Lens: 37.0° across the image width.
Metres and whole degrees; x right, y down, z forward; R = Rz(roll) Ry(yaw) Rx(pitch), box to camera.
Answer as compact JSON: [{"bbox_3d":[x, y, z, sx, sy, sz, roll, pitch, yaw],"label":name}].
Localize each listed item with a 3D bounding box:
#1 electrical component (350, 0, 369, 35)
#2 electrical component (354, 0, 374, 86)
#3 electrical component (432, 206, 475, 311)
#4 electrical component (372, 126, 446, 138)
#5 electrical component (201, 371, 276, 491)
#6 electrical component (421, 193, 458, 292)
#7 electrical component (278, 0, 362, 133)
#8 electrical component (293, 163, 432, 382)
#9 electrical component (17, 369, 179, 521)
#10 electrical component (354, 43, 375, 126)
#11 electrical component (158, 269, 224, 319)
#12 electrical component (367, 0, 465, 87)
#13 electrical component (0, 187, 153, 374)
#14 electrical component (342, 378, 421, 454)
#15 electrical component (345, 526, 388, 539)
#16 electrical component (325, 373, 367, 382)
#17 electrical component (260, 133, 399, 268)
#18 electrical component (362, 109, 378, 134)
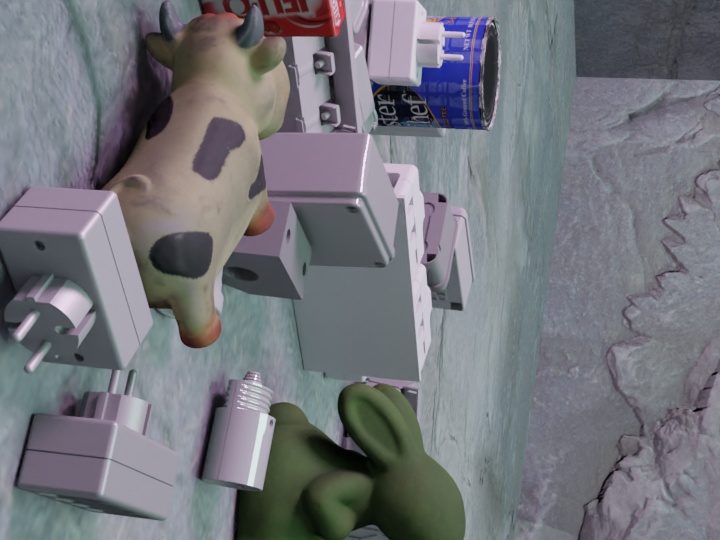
[{"bbox_3d":[-0.033,-0.228,0.815,0.095,0.059,0.053,78,22,-45],"label":"electrical component"},{"bbox_3d":[-0.010,-0.209,0.919,0.055,0.050,0.089,67,31,-60],"label":"electrical component"},{"bbox_3d":[0.058,-0.015,1.115,0.108,0.109,0.056,76,26,-49],"label":"electrical component"},{"bbox_3d":[0.052,-0.168,1.069,0.061,0.096,0.061,40,55,-71],"label":"electrical component"},{"bbox_3d":[-0.083,0.111,0.759,0.043,0.043,0.081,56,41,-66],"label":"electrical component"},{"bbox_3d":[0.029,-0.026,0.995,0.057,0.113,0.078,63,34,-56],"label":"electrical component"},{"bbox_3d":[-0.045,-0.152,0.770,0.063,0.079,0.121,-42,138,-41],"label":"electrical component"},{"bbox_3d":[0.000,0.000,0.911,0.060,0.105,0.186,-66,155,-51],"label":"electrical component"},{"bbox_3d":[-0.131,0.086,0.567,0.083,0.047,0.075,57,39,-65],"label":"electrical component"},{"bbox_3d":[-0.031,-0.136,0.867,0.075,0.047,0.083,-56,159,-19],"label":"electrical component"},{"bbox_3d":[-0.103,0.004,0.665,0.040,0.040,0.046,63,29,-62],"label":"electrical component"},{"bbox_3d":[0.049,-0.189,0.900,0.047,0.077,0.065,-14,109,-77],"label":"electrical component"},{"bbox_3d":[-0.142,0.016,0.508,0.075,0.047,0.083,-67,156,-49],"label":"electrical component"},{"bbox_3d":[0.019,0.176,1.105,0.063,0.079,0.121,-10,105,-52],"label":"electrical component"},{"bbox_3d":[0.003,0.221,0.981,0.108,0.109,0.056,73,29,-53],"label":"electrical component"},{"bbox_3d":[0.011,0.073,1.027,0.065,0.077,0.047,-52,143,-64],"label":"electrical component"},{"bbox_3d":[-0.035,-0.049,0.764,0.108,0.109,0.056,62,33,-63],"label":"electrical component"},{"bbox_3d":[-0.015,-0.123,0.941,0.062,0.048,0.048,-61,152,-43],"label":"electrical component"}]
